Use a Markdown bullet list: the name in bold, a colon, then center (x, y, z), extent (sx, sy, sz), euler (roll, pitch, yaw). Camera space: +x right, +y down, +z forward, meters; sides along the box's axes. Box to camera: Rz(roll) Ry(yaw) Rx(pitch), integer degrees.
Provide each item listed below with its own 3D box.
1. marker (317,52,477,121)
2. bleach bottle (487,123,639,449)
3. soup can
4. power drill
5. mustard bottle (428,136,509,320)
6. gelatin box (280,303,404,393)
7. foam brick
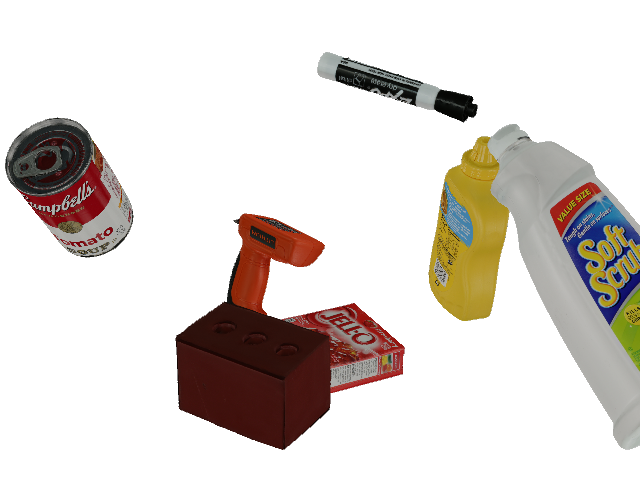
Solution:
- **marker**: center (0.055, -0.110, 0.764), extent (0.121, 0.020, 0.020), euler (20, 7, 20)
- **bleach bottle**: center (0.192, 0.019, 0.774), extent (0.102, 0.251, 0.068), euler (-21, -28, -18)
- **soup can**: center (-0.193, -0.039, 0.831), extent (0.068, 0.068, 0.102), euler (0, -29, 11)
- **power drill**: center (-0.062, 0.077, 1.180), extent (0.185, 0.188, 0.057), euler (28, 11, 40)
- **mustard bottle**: center (0.153, -0.019, 1.079), extent (0.058, 0.192, 0.096), euler (-6, 37, -14)
- **gelatin box**: center (0.017, 0.087, 0.887), extent (0.073, 0.030, 0.089), euler (-11, 27, -24)
- **foam brick**: center (-0.039, 0.078, 0.628), extent (0.078, 0.051, 0.052), euler (16, 29, 26)
